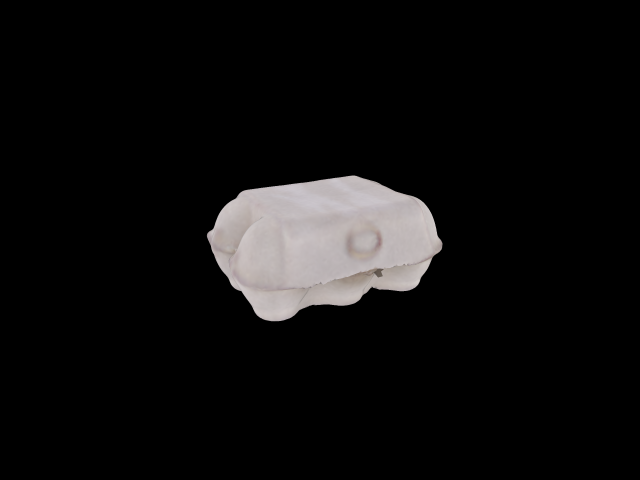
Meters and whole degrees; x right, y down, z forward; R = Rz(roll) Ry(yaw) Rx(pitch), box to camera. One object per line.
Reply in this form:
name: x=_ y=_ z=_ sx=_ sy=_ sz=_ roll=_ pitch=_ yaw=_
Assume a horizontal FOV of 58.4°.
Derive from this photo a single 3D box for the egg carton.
egg carton: x=0.004 y=0.001 z=0.400 sx=0.151 sy=0.069 sz=0.107 roll=-11 pitch=23 yaw=-27
